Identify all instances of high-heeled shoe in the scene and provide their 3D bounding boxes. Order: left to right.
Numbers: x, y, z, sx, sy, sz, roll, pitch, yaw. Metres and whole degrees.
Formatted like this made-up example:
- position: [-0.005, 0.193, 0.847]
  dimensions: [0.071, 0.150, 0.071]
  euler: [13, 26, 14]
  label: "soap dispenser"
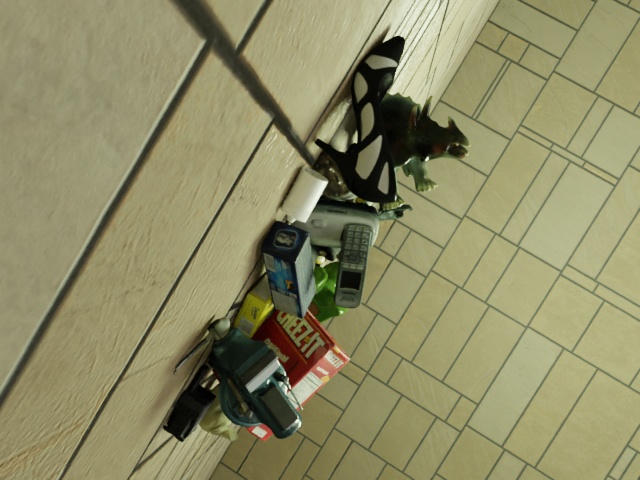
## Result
- position: [0.100, -0.176, 0.773]
  dimensions: [0.248, 0.145, 0.086]
  euler: [-56, 174, -10]
  label: "high-heeled shoe"

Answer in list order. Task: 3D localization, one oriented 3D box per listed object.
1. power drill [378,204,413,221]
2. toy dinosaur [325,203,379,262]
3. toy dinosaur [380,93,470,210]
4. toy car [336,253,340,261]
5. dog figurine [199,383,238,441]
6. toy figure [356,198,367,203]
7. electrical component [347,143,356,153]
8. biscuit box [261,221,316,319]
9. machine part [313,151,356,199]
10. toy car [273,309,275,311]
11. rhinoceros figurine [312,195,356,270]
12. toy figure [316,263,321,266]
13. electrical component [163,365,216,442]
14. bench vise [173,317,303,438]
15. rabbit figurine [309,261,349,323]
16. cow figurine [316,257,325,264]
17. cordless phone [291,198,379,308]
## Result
- position: [0.154, -0.156, 1.252]
  dimensions: [0.086, 0.207, 0.232]
  euler: [-12, 169, -14]
  label: "power drill"
- position: [0.118, -0.094, 1.553]
  dimensions: [0.471, 0.105, 0.198]
  euler: [-52, -174, 34]
  label: "toy dinosaur"
- position: [0.124, -0.182, 0.971]
  dimensions: [0.131, 0.192, 0.405]
  euler: [-18, -158, -4]
  label: "toy dinosaur"
- position: [0.051, 0.007, 1.271]
  dimensions: [0.089, 0.053, 0.202]
  euler: [-29, -171, -13]
  label: "toy car"
- position: [-0.171, 0.297, 1.112]
  dimensions: [0.172, 0.121, 0.190]
  euler: [-2, 115, -45]
  label: "dog figurine"
- position: [0.068, -0.080, 1.297]
  dimensions: [0.082, 0.089, 0.180]
  euler: [-61, -178, 25]
  label: "toy figure"
- position: [0.063, -0.167, 1.094]
  dimensions: [0.094, 0.021, 0.063]
  euler: [-55, 172, -28]
  label: "electrical component"
- position: [-0.048, 0.054, 0.885]
  dimensions: [0.202, 0.059, 0.063]
  euler: [88, 25, -56]
  label: "biscuit box"
- position: [0.038, -0.109, 0.924]
  dimensions: [0.079, 0.079, 0.243]
  euler: [-60, 174, 9]
  label: "machine part"
- position: [-0.108, 0.215, 1.226]
  dimensions: [0.161, 0.103, 0.109]
  euler: [-54, 174, -19]
  label: "toy car"
- position: [0.008, -0.019, 1.021]
  dimensions: [0.073, 0.112, 0.190]
  euler: [84, 21, -51]
  label: "rhinoceros figurine"
- position: [-0.051, 0.093, 1.303]
  dimensions: [0.064, 0.058, 0.154]
  euler: [7, 119, -54]
  label: "toy figure"
- position: [-0.216, 0.281, 0.938]
  dimensions: [0.119, 0.048, 0.075]
  euler: [-57, 175, -1]
  label: "electrical component"
- position: [-0.132, 0.215, 0.869]
  dimensions: [0.129, 0.223, 0.241]
  euler: [-51, -158, -21]
  label: "bench vise"
- position: [0.010, 0.121, 1.230]
  dimensions: [0.159, 0.121, 0.170]
  euler: [-51, 176, 36]
  label: "rabbit figurine"
- position: [-0.004, -0.004, 1.166]
  dimensions: [0.167, 0.068, 0.098]
  euler: [99, 17, -77]
  label: "cow figurine"
- position: [0.018, 0.021, 0.916]
  dimensions: [0.089, 0.147, 0.184]
  euler: [-102, -161, -80]
  label: "cordless phone"
